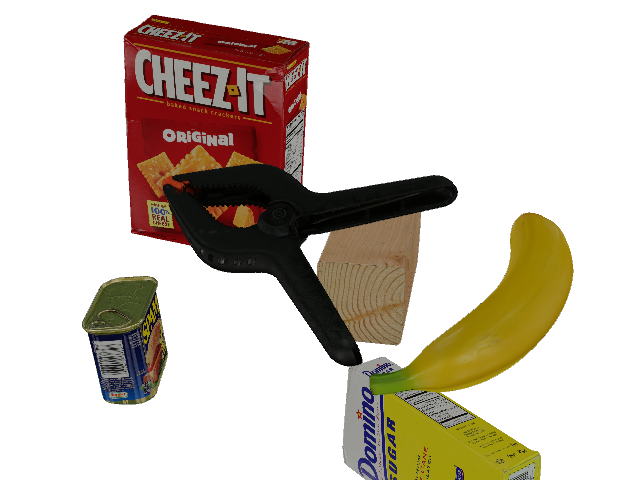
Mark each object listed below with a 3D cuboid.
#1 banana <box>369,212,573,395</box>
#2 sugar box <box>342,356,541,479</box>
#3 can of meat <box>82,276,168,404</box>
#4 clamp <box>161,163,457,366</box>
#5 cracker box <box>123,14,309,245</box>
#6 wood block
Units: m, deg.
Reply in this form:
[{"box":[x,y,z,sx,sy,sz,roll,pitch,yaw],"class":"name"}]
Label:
[{"box":[0.105,0.031,0.606,0.070,0.037,0.197,15,34,31],"class":"banana"},{"box":[0.086,0.168,0.817,0.048,0.093,0.176,-14,26,-37],"class":"sugar box"},{"box":[-0.181,0.094,1.007,0.057,0.084,0.102,-4,25,5],"class":"can of meat"},{"box":[-0.017,-0.013,0.762,0.210,0.164,0.036,25,-32,27],"class":"clamp"},{"box":[-0.102,-0.094,1.030,0.164,0.214,0.072,12,32,14],"class":"cracker box"},{"box":[0.057,0.024,1.170,0.091,0.090,0.206,5,24,8],"class":"wood block"}]
